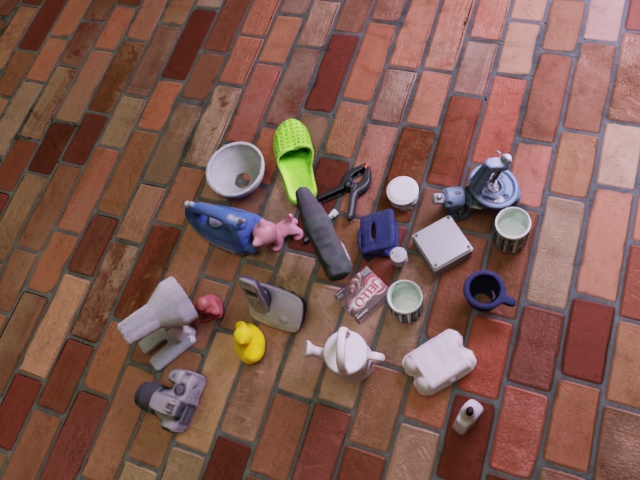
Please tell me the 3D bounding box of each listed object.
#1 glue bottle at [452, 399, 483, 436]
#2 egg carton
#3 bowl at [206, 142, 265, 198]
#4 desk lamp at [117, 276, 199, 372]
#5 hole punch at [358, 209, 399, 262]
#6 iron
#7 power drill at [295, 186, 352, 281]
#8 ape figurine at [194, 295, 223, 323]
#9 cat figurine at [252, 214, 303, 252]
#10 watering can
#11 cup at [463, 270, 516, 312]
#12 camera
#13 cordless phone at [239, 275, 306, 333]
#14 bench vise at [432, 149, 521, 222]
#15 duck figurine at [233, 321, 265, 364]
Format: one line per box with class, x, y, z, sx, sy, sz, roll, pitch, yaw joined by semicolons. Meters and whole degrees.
glue bottle;0.304;0.360;1.176;0.037;0.173;0.078;35;79;23
egg carton;0.266;0.274;1.277;0.150;0.069;0.107;-33;65;-2
bowl;-0.222;-0.181;1.568;0.167;0.075;0.167;-4;67;11
desk lamp;-0.373;0.201;1.367;0.203;0.214;0.117;-41;65;-6
hole punch;0.142;-0.013;1.410;0.101;0.091;0.108;-5;67;11
iron;-0.271;-0.056;1.491;0.257;0.142;0.119;18;73;19
power drill;0.013;0.005;1.366;0.075;0.209;0.229;-26;65;1
ape figurine;-0.283;0.167;1.428;0.077;0.092;0.076;22;74;20
cat figurine;-0.116;-0.025;1.457;0.128;0.118;0.067;-31;65;-1
watering can;0.051;0.253;1.264;0.172;0.194;0.101;-18;65;5
cup;0.383;0.130;1.297;0.117;0.095;0.092;23;75;20
camera;-0.365;0.369;1.358;0.136;0.101;0.143;15;72;18
cordless phone;-0.115;0.144;1.350;0.147;0.185;0.094;14;72;18
bench vise;0.372;-0.117;1.332;0.207;0.220;0.121;-28;65;0
duck figurine;-0.179;0.243;1.377;0.077;0.086;0.104;-19;65;4
